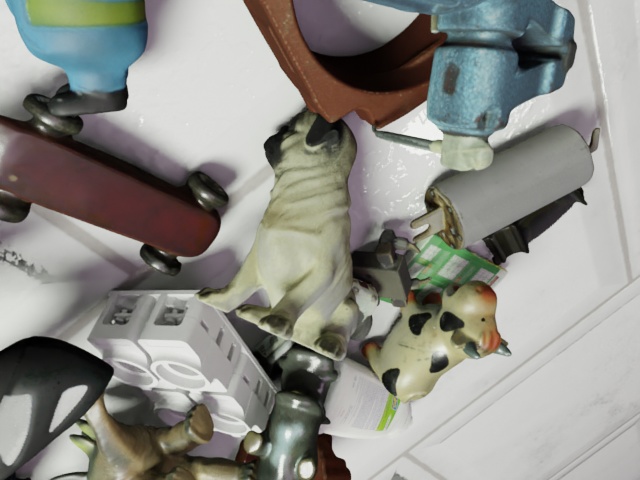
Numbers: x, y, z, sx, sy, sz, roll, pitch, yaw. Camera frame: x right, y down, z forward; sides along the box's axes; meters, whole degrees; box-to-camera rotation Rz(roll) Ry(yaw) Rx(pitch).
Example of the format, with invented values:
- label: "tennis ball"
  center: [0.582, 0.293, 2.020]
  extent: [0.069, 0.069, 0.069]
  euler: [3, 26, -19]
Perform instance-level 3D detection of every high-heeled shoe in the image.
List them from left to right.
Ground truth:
- label: "high-heeled shoe"
  center: [-0.251, 0.182, 0.430]
  extent: [0.145, 0.086, 0.248]
  euler: [6, 116, -20]

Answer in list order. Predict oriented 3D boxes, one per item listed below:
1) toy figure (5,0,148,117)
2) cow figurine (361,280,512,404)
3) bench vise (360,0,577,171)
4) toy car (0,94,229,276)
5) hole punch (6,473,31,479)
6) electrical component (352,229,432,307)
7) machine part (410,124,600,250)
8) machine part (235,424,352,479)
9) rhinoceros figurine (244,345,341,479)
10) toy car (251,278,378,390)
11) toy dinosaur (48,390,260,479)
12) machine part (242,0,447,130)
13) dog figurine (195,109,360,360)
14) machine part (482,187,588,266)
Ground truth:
- label: "toy figure"
  center: [-0.138, -0.165, 0.310]
  extent: [0.089, 0.082, 0.179]
  euler: [-24, 129, -36]
- label: "cow figurine"
  center: [0.141, 0.123, 0.646]
  extent: [0.085, 0.127, 0.194]
  euler: [7, 129, -35]
- label: "bench vise"
  center: [0.055, -0.141, 0.275]
  extent: [0.240, 0.129, 0.223]
  euler: [-12, 125, -44]
- label: "toy car"
  center: [-0.162, -0.037, 0.417]
  extent: [0.202, 0.053, 0.089]
  euler: [26, 105, -45]
- label: "hole punch"
  center: [-0.355, 0.255, 0.525]
  extent: [0.142, 0.092, 0.115]
  euler: [3, 127, -35]
- label: "electrical component"
  center: [0.077, 0.036, 0.605]
  extent: [0.045, 0.078, 0.102]
  euler: [-61, 138, -34]
- label: "machine part"
  center: [0.206, -0.058, 0.589]
  extent: [0.243, 0.079, 0.079]
  euler: [-27, 134, -9]
- label: "machine part"
  center: [-0.042, 0.319, 0.688]
  extent: [0.056, 0.180, 0.179]
  euler: [26, 110, -45]
- label: "rhinoceros figurine"
  center: [-0.025, 0.202, 0.539]
  extent: [0.112, 0.073, 0.190]
  euler: [-3, 104, -73]
- label: "toy car"
  center: [-0.015, 0.114, 0.609]
  extent: [0.073, 0.056, 0.201]
  euler: [23, 123, -33]
- label: "toy dinosaur"
  center: [-0.166, 0.278, 0.589]
  extent: [0.199, 0.105, 0.470]
  euler: [1, 132, 20]
- label: "machine part"
  center: [0.044, -0.199, 0.379]
  extent: [0.201, 0.087, 0.200]
  euler: [-34, 134, 1]
- label: "dog figurine"
  center: [0.001, -0.001, 0.486]
  extent: [0.190, 0.121, 0.172]
  euler: [-66, 155, -11]
- label: "machine part"
  center: [0.268, -0.028, 0.676]
  extent: [0.139, 0.039, 0.084]
  euler: [-38, 129, 5]
